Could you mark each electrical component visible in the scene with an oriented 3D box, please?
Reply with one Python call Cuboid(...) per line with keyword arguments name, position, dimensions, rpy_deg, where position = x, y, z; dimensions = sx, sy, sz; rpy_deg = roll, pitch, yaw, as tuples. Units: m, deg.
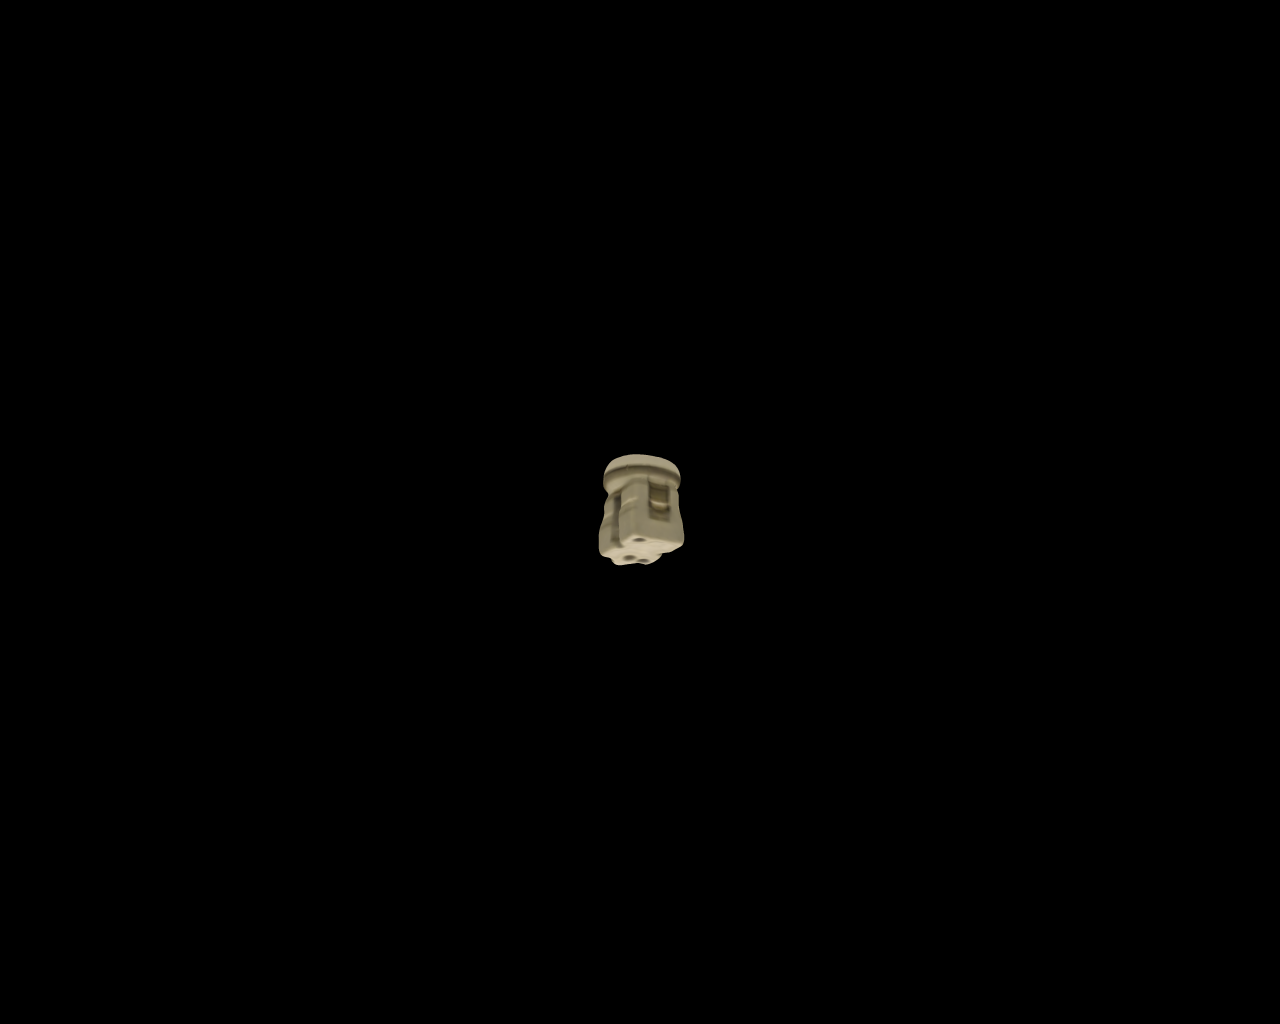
Cuboid(name="electrical component", position=(0.001, -0.003, 0.650), dimensions=(0.048, 0.055, 0.066), rpy_deg=(13, -26, -29))
